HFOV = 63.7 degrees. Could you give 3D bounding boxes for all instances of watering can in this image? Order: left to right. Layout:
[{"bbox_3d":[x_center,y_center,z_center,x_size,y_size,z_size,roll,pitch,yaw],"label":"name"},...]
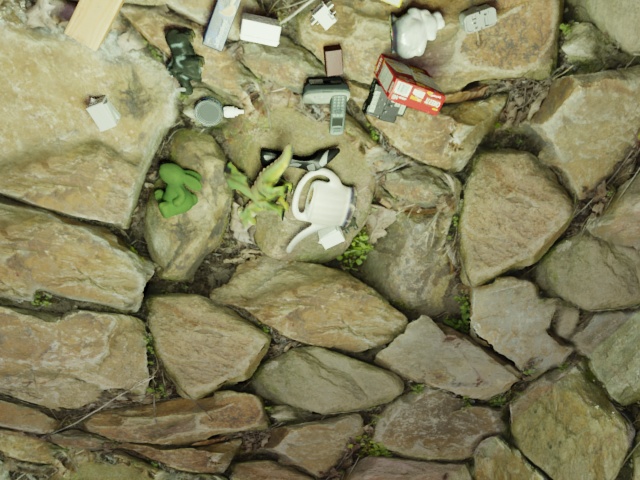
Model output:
[{"bbox_3d":[0.005,-0.091,1.808,0.224,0.106,0.341,9,119,-12],"label":"watering can"}]

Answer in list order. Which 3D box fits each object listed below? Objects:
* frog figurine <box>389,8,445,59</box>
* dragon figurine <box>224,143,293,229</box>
[{"bbox_3d":[0.285,-0.605,1.499,0.159,0.124,0.135,-6,107,9],"label":"frog figurine"},{"bbox_3d":[-0.207,-0.183,1.684,0.243,0.125,0.400,17,134,8],"label":"dragon figurine"}]
